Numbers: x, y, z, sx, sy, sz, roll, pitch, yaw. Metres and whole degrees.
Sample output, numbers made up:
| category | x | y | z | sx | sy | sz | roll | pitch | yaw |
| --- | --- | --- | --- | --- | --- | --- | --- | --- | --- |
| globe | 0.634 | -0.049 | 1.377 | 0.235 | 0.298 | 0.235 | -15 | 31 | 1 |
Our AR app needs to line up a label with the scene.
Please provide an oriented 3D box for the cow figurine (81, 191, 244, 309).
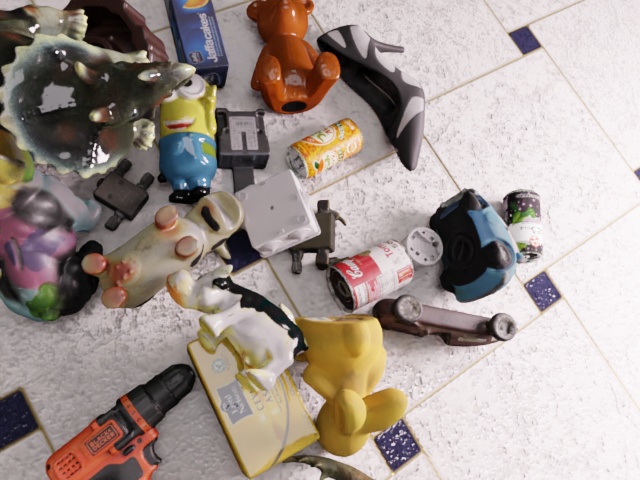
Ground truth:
| category | x | y | z | sx | sy | sz | roll | pitch | yaw |
| --- | --- | --- | --- | --- | --- | --- | --- | --- | --- |
| cow figurine | -0.177 | 0.011 | 0.660 | 0.195 | 0.127 | 0.085 | -37 | 84 | -13 |

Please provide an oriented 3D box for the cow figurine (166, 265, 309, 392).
| category | x | y | z | sx | sy | sz | roll | pitch | yaw |
| --- | --- | --- | --- | --- | --- | --- | --- | --- | --- |
| cow figurine | -0.092 | 0.083 | 0.608 | 0.167 | 0.068 | 0.098 | 47 | 61 | 3 |

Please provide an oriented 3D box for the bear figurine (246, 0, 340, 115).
| category | x | y | z | sx | sy | sz | roll | pitch | yaw |
| --- | --- | --- | --- | --- | --- | --- | --- | --- | --- |
| bear figurine | -0.045 | -0.290 | 0.783 | 0.120 | 0.132 | 0.195 | -4 | 80 | -9 |

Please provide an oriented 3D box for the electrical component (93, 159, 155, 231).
| category | x | y | z | sx | sy | sz | roll | pitch | yaw |
| --- | --- | --- | --- | --- | --- | --- | --- | --- | --- |
| electrical component | -0.263 | -0.059 | 0.706 | 0.063 | 0.021 | 0.094 | 31 | 69 | -3 |

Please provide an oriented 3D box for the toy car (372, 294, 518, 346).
| category | x | y | z | sx | sy | sz | roll | pitch | yaw |
| --- | --- | --- | --- | --- | --- | --- | --- | --- | --- |
| toy car | 0.169 | 0.115 | 0.728 | 0.202 | 0.089 | 0.053 | 13 | 70 | -12 |

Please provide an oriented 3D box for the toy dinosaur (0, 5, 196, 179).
| category | x | y | z | sx | sy | sz | roll | pitch | yaw |
| --- | --- | --- | --- | --- | --- | --- | --- | --- | --- |
| toy dinosaur | -0.308 | -0.183 | 0.562 | 0.405 | 0.192 | 0.131 | 26 | 109 | 16 |

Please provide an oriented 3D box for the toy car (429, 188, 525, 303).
| category | x | y | z | sx | sy | sz | roll | pitch | yaw |
| --- | --- | --- | --- | --- | --- | --- | --- | --- | --- |
| toy car | 0.232 | 0.010 | 0.780 | 0.103 | 0.109 | 0.162 | 9 | 57 | -36 |

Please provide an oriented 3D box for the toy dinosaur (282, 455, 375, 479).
| category | x | y | z | sx | sy | sz | roll | pitch | yaw |
| --- | --- | --- | --- | --- | --- | --- | --- | --- | --- |
| toy dinosaur | 0.146 | 0.412 | 0.620 | 0.198 | 0.105 | 0.471 | -34 | 79 | -18 |

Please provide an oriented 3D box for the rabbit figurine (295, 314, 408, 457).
| category | x | y | z | sx | sy | sz | roll | pitch | yaw |
| --- | --- | --- | --- | --- | --- | --- | --- | --- | --- |
| rabbit figurine | 0.037 | 0.180 | 0.653 | 0.122 | 0.162 | 0.173 | 4 | 89 | -26 |

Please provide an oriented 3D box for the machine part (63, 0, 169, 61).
| category | x | y | z | sx | sy | sz | roll | pitch | yaw |
| --- | --- | --- | --- | --- | --- | --- | --- | --- | --- |
| machine part | -0.281 | -0.223 | 0.691 | 0.180 | 0.056 | 0.179 | -1 | 88 | 16 |

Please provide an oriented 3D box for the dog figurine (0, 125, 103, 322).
| category | x | y | z | sx | sy | sz | roll | pitch | yaw |
| --- | --- | --- | --- | --- | --- | --- | --- | --- | --- |
| dog figurine | -0.323 | -0.018 | 0.568 | 0.109 | 0.219 | 0.191 | -6 | 73 | -2 |

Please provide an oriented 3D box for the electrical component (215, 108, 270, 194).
| category | x | y | z | sx | sy | sz | roll | pitch | yaw |
| --- | --- | --- | --- | --- | --- | --- | --- | --- | --- |
| electrical component | -0.110 | -0.123 | 0.754 | 0.075 | 0.047 | 0.119 | 0 | 71 | -14 |

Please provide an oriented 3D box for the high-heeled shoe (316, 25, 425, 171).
| category | x | y | z | sx | sy | sz | roll | pitch | yaw |
| --- | --- | --- | --- | --- | --- | --- | --- | --- | --- |
| high-heeled shoe | 0.074 | -0.220 | 0.819 | 0.145 | 0.086 | 0.249 | -1 | 69 | -11 |

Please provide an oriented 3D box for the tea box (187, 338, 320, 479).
| category | x | y | z | sx | sy | sz | roll | pitch | yaw |
| --- | --- | --- | --- | --- | --- | --- | --- | --- | --- |
| tea box | -0.084 | 0.183 | 0.650 | 0.098 | 0.068 | 0.169 | -25 | 81 | -21 |

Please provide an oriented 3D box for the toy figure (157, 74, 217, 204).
| category | x | y | z | sx | sy | sz | roll | pitch | yaw |
| --- | --- | --- | --- | --- | --- | --- | --- | --- | --- |
| toy figure | -0.180 | -0.137 | 0.723 | 0.082 | 0.089 | 0.180 | -4 | 82 | -20 |

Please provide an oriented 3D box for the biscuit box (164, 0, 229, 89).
| category | x | y | z | sx | sy | sz | roll | pitch | yaw |
| --- | --- | --- | --- | --- | --- | --- | --- | --- | --- |
| biscuit box | -0.187 | -0.320 | 0.790 | 0.063 | 0.059 | 0.202 | -12 | 76 | -18 |

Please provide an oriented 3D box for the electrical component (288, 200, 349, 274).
| category | x | y | z | sx | sy | sz | roll | pitch | yaw |
| --- | --- | --- | --- | --- | --- | --- | --- | --- | --- |
| electrical component | -0.002 | -0.003 | 0.747 | 0.078 | 0.045 | 0.102 | -9 | 70 | 12 |
